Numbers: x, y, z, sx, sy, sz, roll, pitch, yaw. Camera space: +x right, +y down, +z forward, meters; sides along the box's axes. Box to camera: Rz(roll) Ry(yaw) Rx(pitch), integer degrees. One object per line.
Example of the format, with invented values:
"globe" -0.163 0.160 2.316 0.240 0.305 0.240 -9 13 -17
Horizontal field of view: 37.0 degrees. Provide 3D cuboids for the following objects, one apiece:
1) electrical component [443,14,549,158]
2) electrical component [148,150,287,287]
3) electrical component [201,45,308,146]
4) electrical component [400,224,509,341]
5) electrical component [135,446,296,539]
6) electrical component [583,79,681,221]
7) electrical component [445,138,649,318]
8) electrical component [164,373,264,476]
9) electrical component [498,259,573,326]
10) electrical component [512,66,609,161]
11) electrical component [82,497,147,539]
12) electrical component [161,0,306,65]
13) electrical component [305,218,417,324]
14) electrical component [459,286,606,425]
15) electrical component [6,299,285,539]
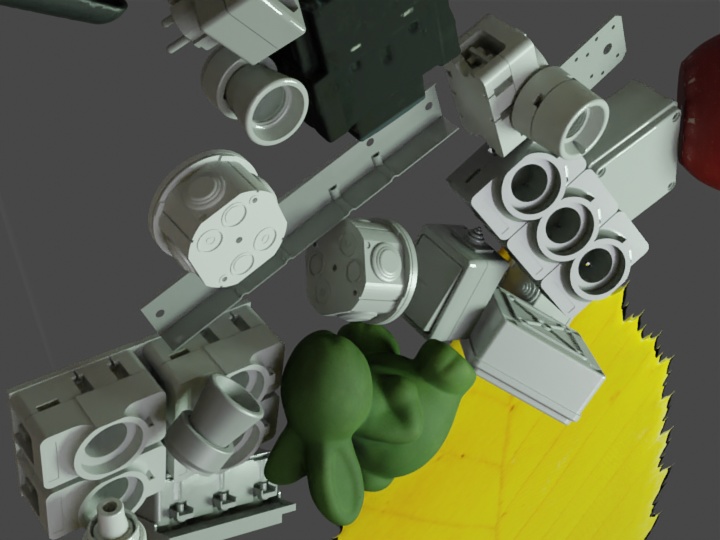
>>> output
"electrical component" 0.104 -0.138 0.796 0.056 0.050 0.089 -40 145 -9
"electrical component" -0.091 -0.033 0.695 0.080 0.051 0.080 -28 141 -25
"electrical component" -0.064 -0.107 0.646 0.045 0.055 0.045 -28 141 -25
"electrical component" 0.072 0.005 0.893 0.061 0.062 0.096 0 125 -46
"electrical component" -0.122 0.178 0.853 0.121 0.079 0.063 -5 99 -44
"electrical component" 0.228 -0.095 0.962 0.109 0.056 0.108 -36 144 -15
"electrical component" 0.155 -0.043 0.873 0.089 0.061 0.150 -42 118 3
"electrical component" -0.098 0.104 0.719 0.055 0.045 0.045 -51 145 7
"electrical component" 0.167 0.034 1.032 0.100 0.048 0.099 9 117 -50
"electrical component" 0.146 -0.112 0.777 0.055 0.047 0.055 -29 142 -26
"electrical component" -0.166 0.181 0.726 0.048 0.048 0.062 -22 131 -31
"electrical component" -0.079 -0.147 0.591 0.077 0.065 0.047 -27 152 24
"electrical component" 0.000 0.000 0.799 0.051 0.080 0.080 5 121 -42
"electrical component" 0.146 0.070 0.940 0.109 0.108 0.056 30 105 -11
"electrical component" -0.146 0.107 0.767 0.186 0.060 0.105 -21 138 -32
